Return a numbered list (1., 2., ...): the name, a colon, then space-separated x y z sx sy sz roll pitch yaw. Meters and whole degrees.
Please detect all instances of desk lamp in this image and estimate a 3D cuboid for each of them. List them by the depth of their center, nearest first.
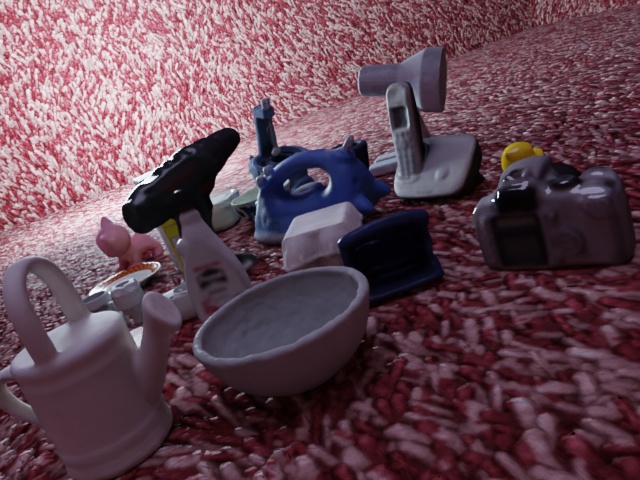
1. desk lamp: 0.169 -0.254 1.124 0.202 0.214 0.118 -12 19 24

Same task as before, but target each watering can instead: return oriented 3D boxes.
1. watering can: -0.206 0.099 0.502 0.173 0.194 0.100 -26 18 -18

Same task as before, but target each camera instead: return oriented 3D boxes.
1. camera: 0.246 -0.043 0.595 0.142 0.101 0.137 -5 23 39

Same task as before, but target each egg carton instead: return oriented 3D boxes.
1. egg carton: 0.007 0.003 0.770 0.107 0.069 0.150 -16 18 11

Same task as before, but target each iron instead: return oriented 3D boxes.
1. iron: -0.026 -0.077 0.926 0.257 0.141 0.119 -9 20 30

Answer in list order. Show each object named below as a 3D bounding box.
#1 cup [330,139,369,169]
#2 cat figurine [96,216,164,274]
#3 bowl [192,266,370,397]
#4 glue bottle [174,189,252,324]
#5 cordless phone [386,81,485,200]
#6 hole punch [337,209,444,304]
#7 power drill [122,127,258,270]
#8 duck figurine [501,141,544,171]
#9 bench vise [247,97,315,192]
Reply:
1. cup: 0.046 -0.130 1.085 0.117 0.095 0.092 -5 23 40
2. cat figurine: -0.381 0.001 1.117 0.067 0.118 0.128 -9 21 31
3. bowl: -0.025 0.092 0.527 0.167 0.075 0.167 -18 17 6
4. glue bottle: -0.143 0.018 0.713 0.078 0.173 0.037 -21 18 -2
5. cordless phone: 0.166 -0.156 0.879 0.094 0.185 0.147 -33 22 -36
6. hole punch: 0.072 0.008 0.647 0.108 0.091 0.101 -20 17 0
7. power drill: -0.176 -0.041 0.867 0.075 0.209 0.230 -3 24 43
8. duck figurine: 0.252 -0.079 0.722 0.105 0.086 0.077 -30 20 -29
9. bench vise: -0.114 -0.182 1.207 0.206 0.220 0.122 -4 23 41
